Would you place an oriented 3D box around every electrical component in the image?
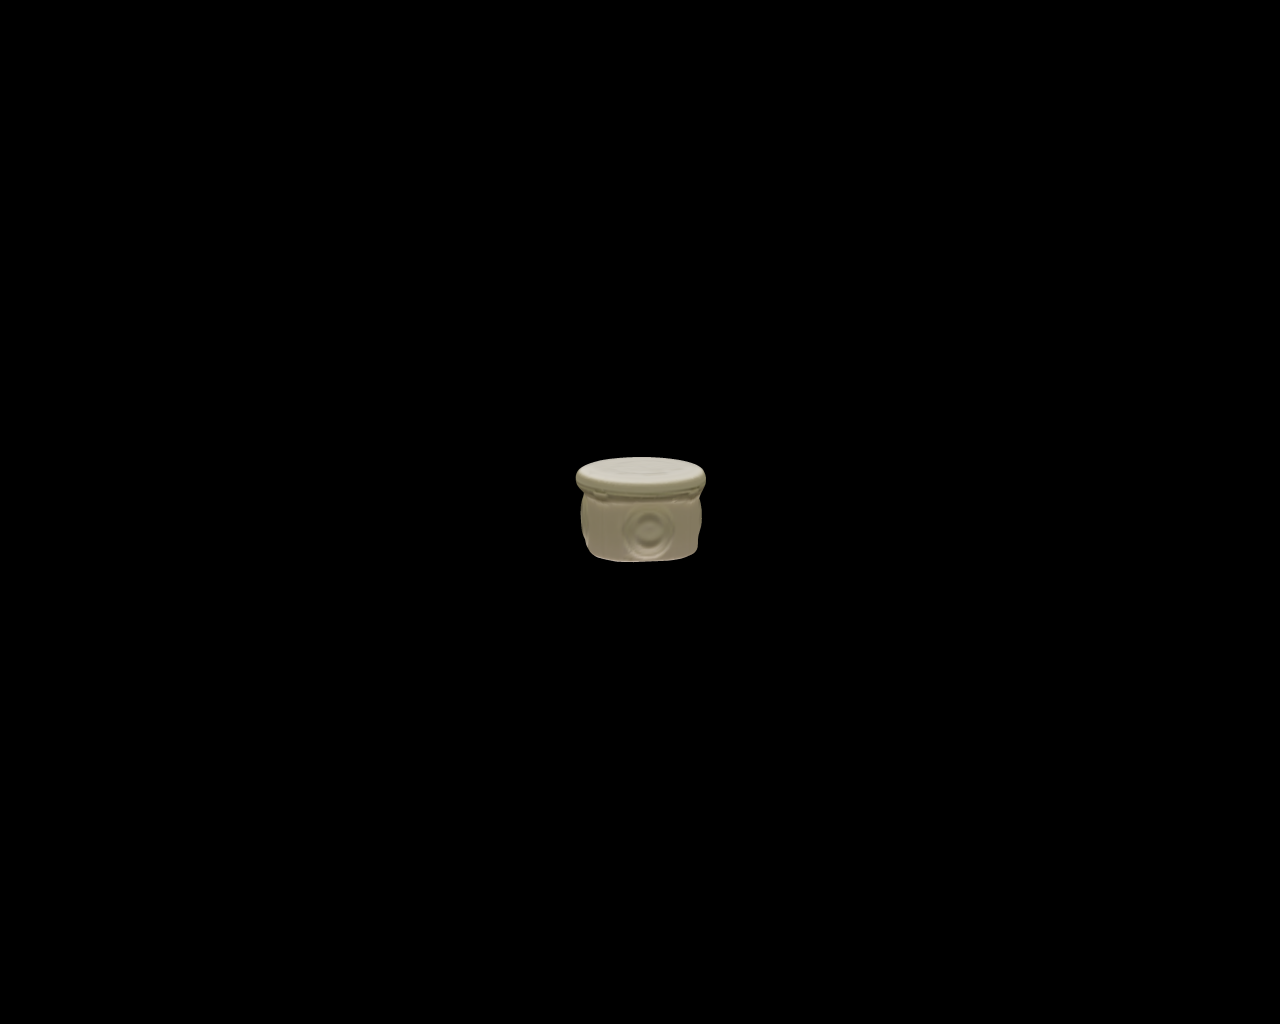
[{"bbox_3d":[0.001,-0.003,0.650,0.080,0.051,0.080,0,14,0],"label":"electrical component"}]
